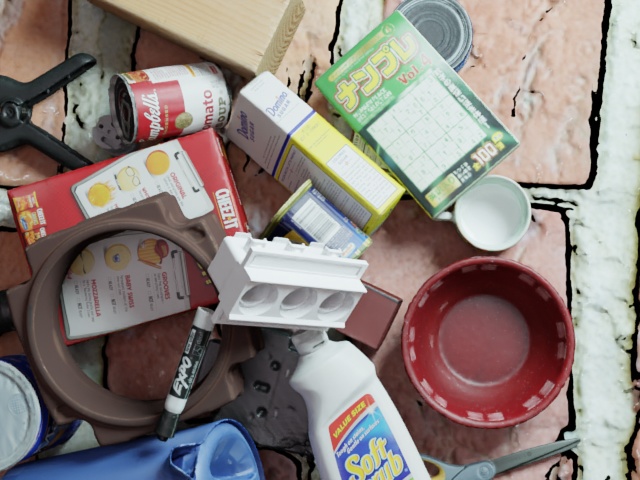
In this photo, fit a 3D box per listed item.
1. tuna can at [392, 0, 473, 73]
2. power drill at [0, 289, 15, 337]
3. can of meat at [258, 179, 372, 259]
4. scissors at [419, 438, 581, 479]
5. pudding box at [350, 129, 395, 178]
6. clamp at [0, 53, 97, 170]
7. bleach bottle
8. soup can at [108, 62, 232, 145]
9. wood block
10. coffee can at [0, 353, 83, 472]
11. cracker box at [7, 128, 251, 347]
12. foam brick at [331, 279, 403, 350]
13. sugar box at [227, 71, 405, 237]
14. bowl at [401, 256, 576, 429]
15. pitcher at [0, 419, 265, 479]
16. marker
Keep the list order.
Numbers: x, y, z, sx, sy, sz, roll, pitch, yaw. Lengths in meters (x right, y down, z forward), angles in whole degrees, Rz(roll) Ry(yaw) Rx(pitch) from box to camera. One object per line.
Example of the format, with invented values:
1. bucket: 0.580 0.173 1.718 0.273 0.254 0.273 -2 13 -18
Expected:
1. tuna can: 0.107 -0.199 1.047 0.086 0.033 0.086 0 88 6
2. power drill: -0.377 0.017 1.075 0.184 0.057 0.187 -14 86 6
3. can of meat: -0.007 0.001 1.015 0.084 0.102 0.057 42 66 1
4. scissors: 0.153 0.243 1.033 0.202 0.016 0.096 -3 89 6
5. pudding box: 0.088 -0.105 1.043 0.113 0.039 0.090 12 89 9
6. clamp: -0.301 -0.138 1.083 0.171 0.039 0.120 10 87 6
7. bleach bottle: 0.034 0.196 0.983 0.102 0.068 0.251 -27 96 -3
8. soup can: -0.145 -0.133 1.033 0.102 0.069 0.068 -13 86 -28
9. wood block: -0.128 -0.239 1.045 0.206 0.090 0.091 27 91 6
10. coffee can: -0.293 0.160 1.019 0.103 0.140 0.103 0 88 6
11. cracker box: -0.178 0.001 1.049 0.214 0.072 0.164 -17 89 4
12. foam brick: 0.044 0.069 1.020 0.053 0.078 0.051 25 91 8
13. sugar box: -0.007 -0.075 1.022 0.176 0.093 0.048 44 65 6
14. bowl: 0.158 0.097 1.018 0.162 0.055 0.162 0 88 6
15. pitcher: -0.175 0.255 0.999 0.243 0.144 0.149 -12 95 21
16. marker: -0.116 0.117 0.917 0.020 0.020 0.121 21 95 6
